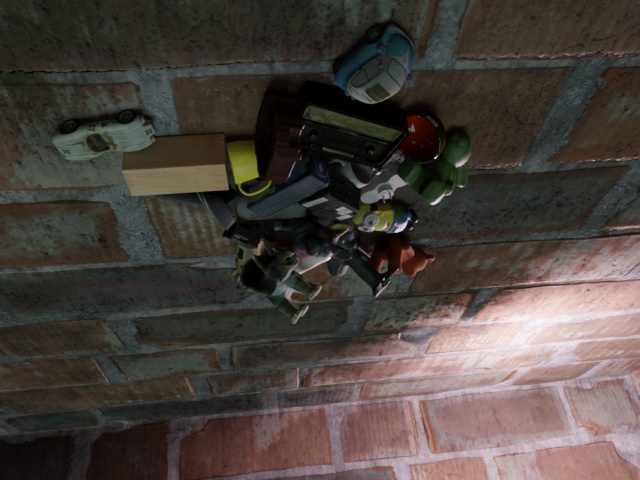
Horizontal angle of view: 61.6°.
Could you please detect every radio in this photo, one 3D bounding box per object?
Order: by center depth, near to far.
[{"bbox_3d":[0.054,-0.231,1.109,0.229,0.073,0.131,12,143,-18],"label":"radio"}]

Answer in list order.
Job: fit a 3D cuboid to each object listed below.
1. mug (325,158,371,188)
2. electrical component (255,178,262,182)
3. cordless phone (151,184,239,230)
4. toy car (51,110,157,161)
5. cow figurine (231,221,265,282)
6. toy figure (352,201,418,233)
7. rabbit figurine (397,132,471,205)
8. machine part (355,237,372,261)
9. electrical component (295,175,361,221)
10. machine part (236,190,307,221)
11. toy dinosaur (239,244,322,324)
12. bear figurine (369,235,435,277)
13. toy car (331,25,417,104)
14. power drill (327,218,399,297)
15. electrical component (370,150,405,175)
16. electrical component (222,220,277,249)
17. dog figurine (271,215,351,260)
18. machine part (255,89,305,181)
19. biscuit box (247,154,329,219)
[{"bbox_3d":[0.046,-0.151,1.245,0.107,0.081,0.109,-24,149,37],"label":"mug"},{"bbox_3d":[-0.119,-0.157,1.252,0.063,0.021,0.094,-26,143,26],"label":"electrical component"},{"bbox_3d":[-0.288,-0.092,1.202,0.184,0.147,0.088,7,112,-30],"label":"cordless phone"},{"bbox_3d":[-0.430,-0.207,1.076,0.202,0.056,0.073,-9,148,3],"label":"toy car"},{"bbox_3d":[-0.189,0.029,1.435,0.085,0.127,0.194,4,144,-13],"label":"cow figurine"},{"bbox_3d":[0.165,-0.062,1.411,0.180,0.089,0.082,-1,120,-28],"label":"toy figure"},{"bbox_3d":[0.291,-0.164,1.236,0.170,0.121,0.159,-49,149,12],"label":"rabbit figurine"},{"bbox_3d":[0.106,0.034,1.581,0.084,0.039,0.138,-30,131,24],"label":"machine part"},{"bbox_3d":[0.027,-0.092,1.227,0.115,0.058,0.134,-11,154,44],"label":"electrical component"},{"bbox_3d":[-0.120,-0.087,1.310,0.243,0.079,0.079,-4,148,-7],"label":"machine part"},{"bbox_3d":[-0.103,0.114,1.390,0.192,0.131,0.404,38,171,4],"label":"toy dinosaur"},{"bbox_3d":[0.243,0.067,1.592,0.120,0.132,0.195,-9,150,43],"label":"bear figurine"},{"bbox_3d":[0.102,-0.307,0.989,0.162,0.103,0.109,-29,141,27],"label":"toy car"},{"bbox_3d":[0.110,0.049,1.474,0.207,0.086,0.231,34,138,12],"label":"power drill"},{"bbox_3d":[0.159,-0.186,1.243,0.102,0.045,0.078,-28,141,29],"label":"electrical component"},{"bbox_3d":[-0.170,-0.006,1.310,0.119,0.047,0.075,29,167,-28],"label":"electrical component"},{"bbox_3d":[-0.003,-0.004,1.333,0.219,0.108,0.191,5,-170,37],"label":"dog figurine"},{"bbox_3d":[-0.083,-0.204,1.054,0.056,0.179,0.179,2,147,-21],"label":"machine part"},{"bbox_3d":[-0.071,-0.116,1.184,0.203,0.059,0.062,-22,144,36],"label":"biscuit box"}]
